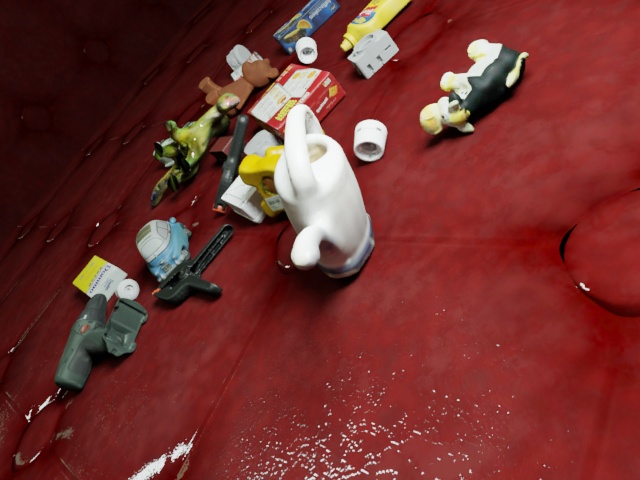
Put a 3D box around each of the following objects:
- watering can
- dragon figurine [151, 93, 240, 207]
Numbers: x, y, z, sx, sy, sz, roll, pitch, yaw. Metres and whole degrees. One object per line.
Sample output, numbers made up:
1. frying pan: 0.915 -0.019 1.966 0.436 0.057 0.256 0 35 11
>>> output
1. watering can: 0.002 -0.034 0.675 0.103 0.219 0.356 -16 41 12
2. dragon figurine: -0.317 -0.245 1.357 0.247 0.122 0.403 -43 2 -41
